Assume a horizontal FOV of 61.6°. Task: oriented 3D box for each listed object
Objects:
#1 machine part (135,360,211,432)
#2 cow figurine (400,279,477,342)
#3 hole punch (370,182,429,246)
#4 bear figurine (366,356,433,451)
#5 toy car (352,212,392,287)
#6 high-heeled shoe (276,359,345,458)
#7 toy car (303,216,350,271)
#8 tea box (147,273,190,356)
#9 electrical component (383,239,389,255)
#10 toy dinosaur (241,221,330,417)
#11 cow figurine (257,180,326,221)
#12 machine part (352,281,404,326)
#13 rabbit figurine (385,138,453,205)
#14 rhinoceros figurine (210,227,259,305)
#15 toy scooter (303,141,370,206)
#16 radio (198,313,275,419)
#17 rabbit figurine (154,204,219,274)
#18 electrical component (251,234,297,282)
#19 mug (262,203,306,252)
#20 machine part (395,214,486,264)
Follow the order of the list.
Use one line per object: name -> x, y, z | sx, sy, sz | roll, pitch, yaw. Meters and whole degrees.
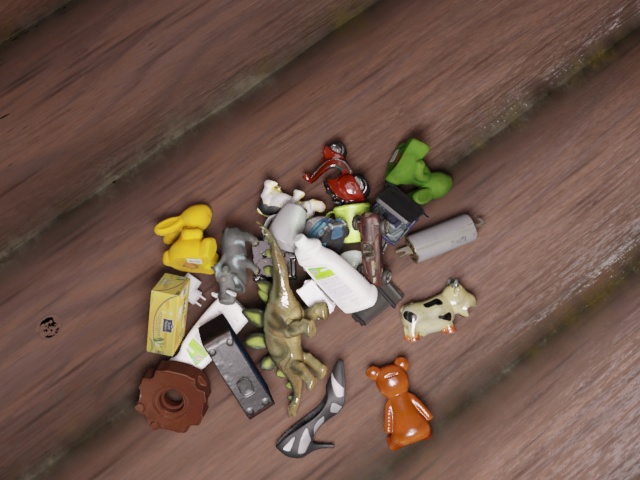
machine part -> -0.347, 0.372, 1.274 | 0.179, 0.056, 0.179 | 1, 105, 2
cow figurine -> 0.295, 0.172, 1.340 | 0.195, 0.085, 0.127 | -14, 88, -3
hole punch -> 0.180, -0.062, 1.314 | 0.142, 0.092, 0.116 | 38, 38, 14
bear figurine -> 0.190, 0.393, 1.299 | 0.120, 0.131, 0.196 | -20, 64, -6
toy car -> 0.124, 0.028, 1.298 | 0.089, 0.053, 0.201 | 10, 119, 28
high-heeled shoe -> -0.021, 0.400, 1.288 | 0.145, 0.086, 0.248 | 8, 90, -6
toy car -> -0.003, -0.004, 1.333 | 0.109, 0.161, 0.103 | -16, 54, -38
tea box -> -0.361, 0.177, 1.279 | 0.068, 0.098, 0.169 | 13, 111, 0
electrical component -> 0.161, -0.018, 1.372 | 0.048, 0.075, 0.119 | 27, 78, 3
toy dinosaur -> -0.085, 0.191, 1.262 | 0.199, 0.105, 0.470 | 4, 99, 26
cow figurine -> -0.074, -0.084, 1.378 | 0.167, 0.068, 0.098 | 20, 86, 5
machine part -> 0.143, 0.162, 1.357 | 0.139, 0.039, 0.084 | -39, 95, -7
rabbit figurine -> 0.262, -0.158, 1.376 | 0.170, 0.121, 0.159 | 29, 74, -12
rhinoceros figurine -> -0.208, 0.062, 1.293 | 0.073, 0.112, 0.190 | -5, 74, 33
toy scooter -> 0.036, -0.157, 1.388 | 0.135, 0.075, 0.184 | -29, 77, -8
radio -> -0.194, 0.294, 1.248 | 0.073, 0.131, 0.229 | -32, 106, -8
rabbit figurine -> -0.325, -0.010, 1.354 | 0.162, 0.121, 0.173 | 2, 67, 8
electrical component -> -0.116, 0.038, 1.363 | 0.115, 0.058, 0.134 | -4, 81, -4
mug -> -0.085, -0.036, 1.316 | 0.110, 0.080, 0.107 | 14, 71, 39
machine part -> 0.308, -0.004, 1.369 | 0.243, 0.079, 0.079 | -20, 82, -5
